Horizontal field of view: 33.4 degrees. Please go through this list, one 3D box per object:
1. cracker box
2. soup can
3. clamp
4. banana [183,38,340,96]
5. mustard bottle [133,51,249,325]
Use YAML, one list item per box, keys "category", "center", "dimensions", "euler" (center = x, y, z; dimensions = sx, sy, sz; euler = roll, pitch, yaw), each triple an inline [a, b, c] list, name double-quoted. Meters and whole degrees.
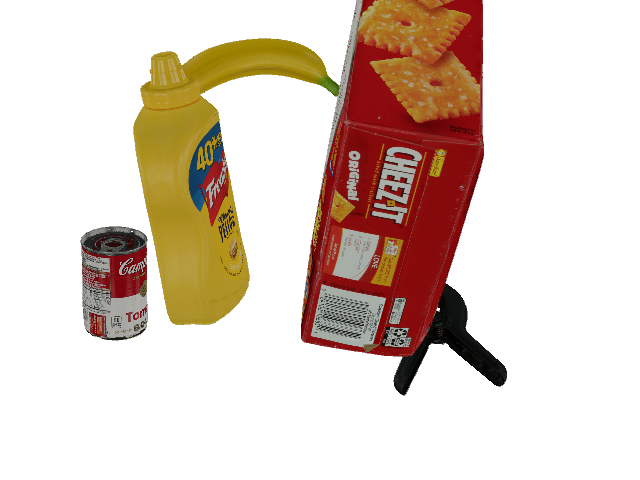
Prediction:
- category: "cracker box"
  center: [0.044, -0.068, 0.591]
  dimensions: [0.072, 0.213, 0.164]
  euler: [10, -43, 0]
- category: "soup can"
  center: [-0.215, 0.045, 1.118]
  dimensions: [0.068, 0.102, 0.068]
  euler: [3, 23, -1]
- category: "clamp"
  center: [0.138, 0.100, 1.170]
  dimensions: [0.120, 0.171, 0.039]
  euler: [6, -44, -5]
- category: "banana"
  center: [-0.071, -0.178, 1.099]
  dimensions: [0.197, 0.070, 0.037]
  euler: [-7, -40, -29]
- category: "mustard bottle"
  center: [-0.096, -0.042, 0.773]
  dimensions: [0.058, 0.191, 0.096]
  euler: [-1, 26, 16]
